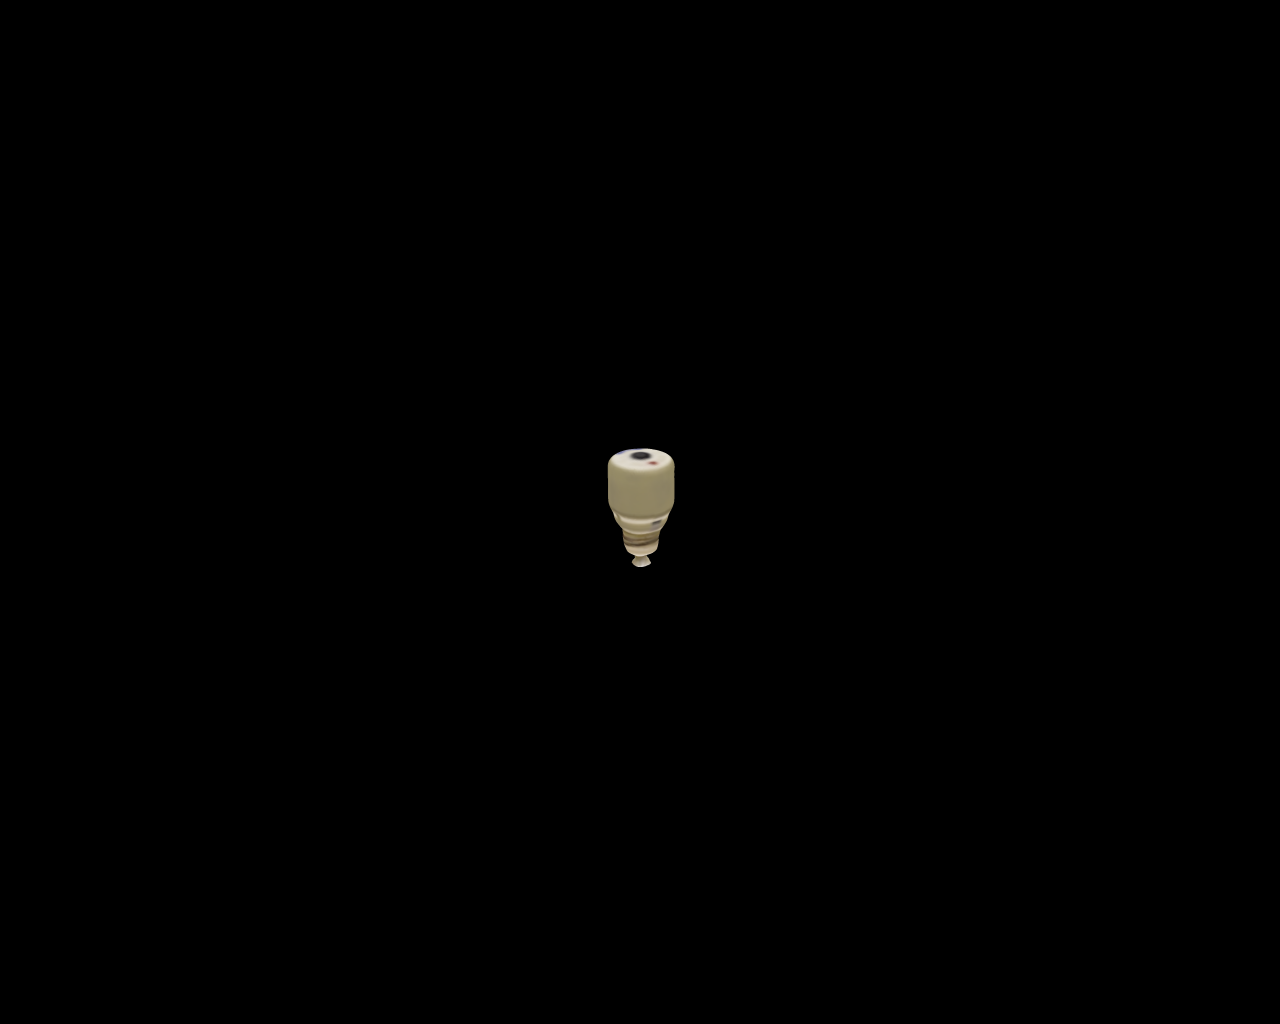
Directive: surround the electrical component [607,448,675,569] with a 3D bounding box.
[{"bbox_3d":[0.001,-0.003,0.650,0.040,0.078,0.040,0,25,0],"label":"electrical component"}]
